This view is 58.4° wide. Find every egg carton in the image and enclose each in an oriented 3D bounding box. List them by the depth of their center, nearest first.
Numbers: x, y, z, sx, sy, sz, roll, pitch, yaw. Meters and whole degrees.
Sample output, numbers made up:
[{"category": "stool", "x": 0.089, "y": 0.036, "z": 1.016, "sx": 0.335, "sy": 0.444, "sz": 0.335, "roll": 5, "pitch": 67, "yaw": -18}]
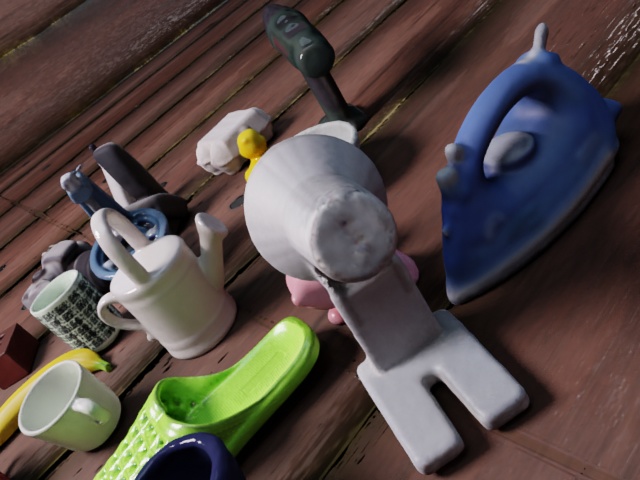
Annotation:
[{"category": "egg carton", "x": -0.158, "y": -0.186, "z": 1.070, "sx": 0.107, "sy": 0.070, "sz": 0.150, "roll": 5, "pitch": 48, "yaw": 47}]

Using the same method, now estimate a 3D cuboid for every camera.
[{"category": "camera", "x": -0.385, "y": 0.057, "z": 0.913, "sx": 0.136, "sy": 0.101, "sz": 0.143, "roll": -10, "pitch": 38, "yaw": 35}]

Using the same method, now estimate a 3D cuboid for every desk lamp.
[{"category": "desk lamp", "x": 0.038, "y": 0.028, "z": 0.440, "sx": 0.118, "sy": 0.214, "sz": 0.202, "roll": -35, "pitch": 31, "yaw": -3}]

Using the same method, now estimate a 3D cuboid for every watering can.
[{"category": "watering can", "x": -0.183, "y": 0.035, "z": 0.660, "sx": 0.173, "sy": 0.194, "sz": 0.100, "roll": -43, "pitch": 32, "yaw": -15}]

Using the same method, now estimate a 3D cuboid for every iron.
[{"category": "iron", "x": 0.172, "y": -0.077, "z": 0.533, "sx": 0.259, "sy": 0.142, "sz": 0.118, "roll": -48, "pitch": 33, "yaw": -22}]

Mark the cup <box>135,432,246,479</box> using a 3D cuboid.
[{"category": "cup", "x": -0.093, "y": 0.214, "z": 0.419, "sx": 0.118, "sy": 0.095, "sz": 0.091, "roll": -40, "pitch": 31, "yaw": -10}]

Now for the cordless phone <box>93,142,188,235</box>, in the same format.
[{"category": "cordless phone", "x": -0.327, "y": -0.073, "z": 0.958, "sx": 0.147, "sy": 0.185, "sz": 0.094, "roll": -23, "pitch": 32, "yaw": 18}]

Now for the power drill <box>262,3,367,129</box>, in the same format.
[{"category": "power drill", "x": -0.013, "y": -0.269, "z": 0.912, "sx": 0.075, "sy": 0.209, "sz": 0.229, "roll": -34, "pitch": 31, "yaw": 0}]

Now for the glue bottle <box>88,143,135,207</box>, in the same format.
[{"category": "glue bottle", "x": -0.359, "y": -0.106, "z": 1.046, "sx": 0.037, "sy": 0.173, "sz": 0.078, "roll": -6, "pitch": 40, "yaw": 38}]

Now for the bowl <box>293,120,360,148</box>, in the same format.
[{"category": "bowl", "x": -0.010, "y": -0.085, "z": 0.782, "sx": 0.167, "sy": 0.075, "sz": 0.167, "roll": -24, "pitch": 32, "yaw": 16}]

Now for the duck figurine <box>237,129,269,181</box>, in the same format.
[{"category": "duck figurine", "x": -0.102, "y": -0.138, "z": 0.934, "sx": 0.077, "sy": 0.086, "sz": 0.104, "roll": -25, "pitch": 32, "yaw": 14}]

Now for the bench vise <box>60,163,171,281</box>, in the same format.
[{"category": "bench vise", "x": -0.293, "y": -0.013, "z": 0.806, "sx": 0.206, "sy": 0.220, "sz": 0.122, "roll": 11, "pitch": 53, "yaw": 50}]

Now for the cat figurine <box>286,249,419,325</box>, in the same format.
[{"category": "cat figurine", "x": 0.020, "y": 0.028, "z": 0.552, "sx": 0.128, "sy": 0.118, "sz": 0.067, "roll": -46, "pitch": 33, "yaw": -19}]
